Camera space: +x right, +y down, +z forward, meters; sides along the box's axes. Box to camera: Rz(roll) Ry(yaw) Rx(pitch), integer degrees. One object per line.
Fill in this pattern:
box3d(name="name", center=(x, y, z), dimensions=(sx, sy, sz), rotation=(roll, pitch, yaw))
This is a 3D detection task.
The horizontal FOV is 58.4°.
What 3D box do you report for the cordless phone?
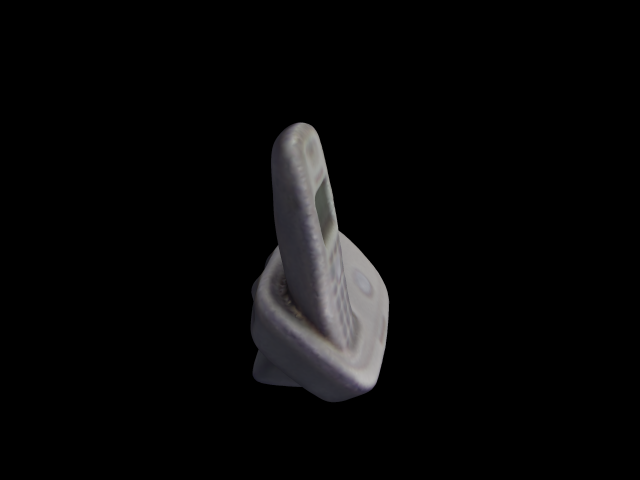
box3d(name="cordless phone", center=(0.004, 0.001, 0.400), dimensions=(0.094, 0.185, 0.147), rotation=(4, 28, 7))
